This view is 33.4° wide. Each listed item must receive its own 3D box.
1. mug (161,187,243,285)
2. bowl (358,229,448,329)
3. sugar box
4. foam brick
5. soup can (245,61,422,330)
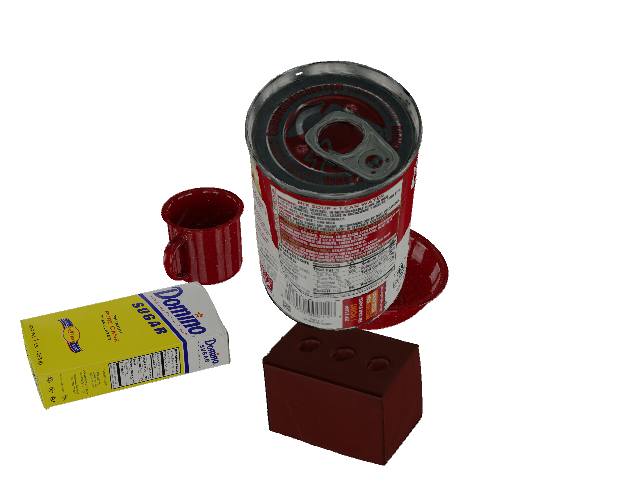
[{"bbox_3d":[-0.138,0.003,1.212,0.093,0.081,0.117,16,38,24],"label":"mug"},{"bbox_3d":[0.044,0.040,1.072,0.162,0.055,0.162,6,35,-4],"label":"bowl"},{"bbox_3d":[-0.181,0.094,0.993,0.176,0.048,0.093,-15,36,-17],"label":"sugar box"},{"bbox_3d":[0.013,0.085,0.613,0.078,0.051,0.052,12,31,25],"label":"foam brick"},{"bbox_3d":[0.005,-0.015,0.446,0.068,0.068,0.102,0,-35,1],"label":"soup can"}]
